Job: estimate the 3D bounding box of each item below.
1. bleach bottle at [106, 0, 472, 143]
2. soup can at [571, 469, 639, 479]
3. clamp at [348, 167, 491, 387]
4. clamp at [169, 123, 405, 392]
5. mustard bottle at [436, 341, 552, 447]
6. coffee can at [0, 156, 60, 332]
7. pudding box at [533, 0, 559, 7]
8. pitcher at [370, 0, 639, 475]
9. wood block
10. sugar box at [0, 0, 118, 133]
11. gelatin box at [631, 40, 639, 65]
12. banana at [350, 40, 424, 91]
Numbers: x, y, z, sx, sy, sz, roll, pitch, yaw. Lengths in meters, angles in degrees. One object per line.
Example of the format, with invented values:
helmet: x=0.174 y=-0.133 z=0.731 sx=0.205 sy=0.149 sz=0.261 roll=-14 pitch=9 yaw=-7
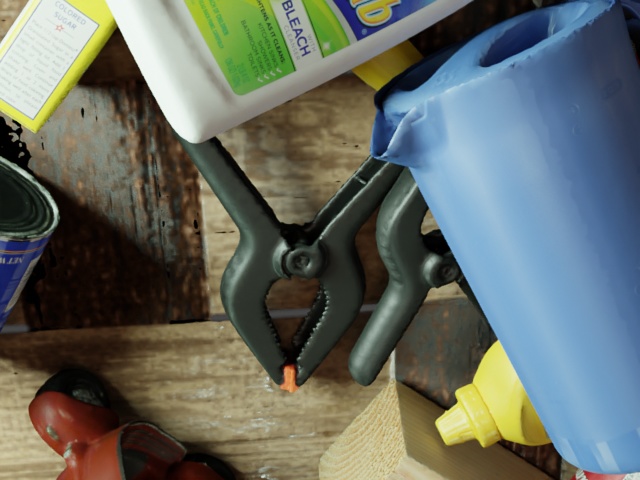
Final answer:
bleach bottle: x=0.023 y=-0.147 z=0.528 sx=0.250 sy=0.068 sz=0.102 roll=-30 pitch=111 yaw=-10
soup can: x=0.225 y=0.157 z=0.741 sx=0.068 sy=0.068 sz=0.102 roll=25 pitch=111 yaw=-13
clamp: x=0.083 y=0.016 z=0.675 sx=0.120 sy=0.039 sz=0.171 roll=-7 pitch=123 yaw=-23
clamp: x=-0.004 y=0.001 z=0.677 sx=0.164 sy=0.036 sz=0.210 roll=-6 pitch=118 yaw=-7
mustard bottle: x=0.164 y=0.083 z=0.691 sx=0.191 sy=0.058 sz=0.096 roll=-27 pitch=133 yaw=-1
coffee can: x=-0.233 y=0.023 z=0.641 sx=0.102 sy=0.103 sz=0.140 roll=27 pitch=111 yaw=-14
pudding box: x=0.169 y=-0.184 z=0.596 sx=0.090 sy=0.039 sz=0.113 roll=1 pitch=114 yaw=-2
pitcher: x=0.144 y=-0.005 z=0.577 sx=0.149 sy=0.144 sz=0.243 roll=-19 pitch=107 yaw=24
wood block: x=0.108 y=0.200 z=0.744 sx=0.206 sy=0.091 sz=0.090 roll=34 pitch=110 yaw=-17
sugar box: x=-0.113 y=-0.148 z=0.572 sx=0.048 sy=0.093 sz=0.176 roll=37 pitch=109 yaw=-18
gelatin box: x=0.146 y=-0.093 z=0.643 sx=0.089 sy=0.030 sz=0.073 roll=-4 pitch=114 yaw=0
banana: x=0.010 y=-0.151 z=0.595 sx=0.070 sy=0.037 sz=0.197 roll=6 pitch=134 yaw=41
